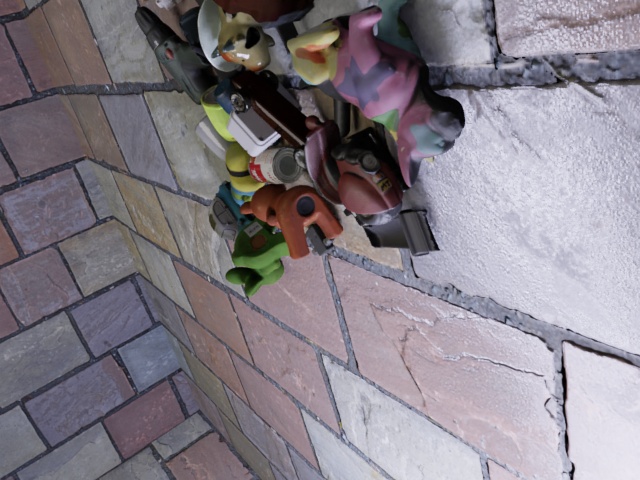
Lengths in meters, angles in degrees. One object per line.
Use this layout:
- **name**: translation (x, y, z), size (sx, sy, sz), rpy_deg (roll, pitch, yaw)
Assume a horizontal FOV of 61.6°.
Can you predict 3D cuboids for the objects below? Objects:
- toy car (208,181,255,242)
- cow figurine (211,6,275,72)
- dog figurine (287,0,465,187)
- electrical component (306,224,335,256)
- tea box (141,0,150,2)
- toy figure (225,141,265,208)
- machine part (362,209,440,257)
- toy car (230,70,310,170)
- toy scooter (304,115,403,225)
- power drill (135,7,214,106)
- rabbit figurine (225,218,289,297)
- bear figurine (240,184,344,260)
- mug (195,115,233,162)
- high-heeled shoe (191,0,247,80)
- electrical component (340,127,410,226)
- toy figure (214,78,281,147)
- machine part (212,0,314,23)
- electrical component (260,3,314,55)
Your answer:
- **toy car**: translation (-0.213, -0.057, 1.286), size (0.162, 0.103, 0.109), rpy_deg (53, 151, 11)
- **cow figurine**: translation (-0.121, -0.356, 0.821), size (0.086, 0.127, 0.194), rpy_deg (19, 131, 59)
- **dog figurine**: translation (0.075, -0.176, 0.670), size (0.192, 0.108, 0.219), rpy_deg (-6, 116, 38)
- **electrical component**: translation (-0.002, -0.003, 1.067), size (0.063, 0.021, 0.094), rpy_deg (59, 153, 4)
- **tea box**: translation (-0.352, -0.580, 1.066), size (0.098, 0.068, 0.169), rpy_deg (50, 150, 21)
- **toy figure**: translation (-0.153, -0.129, 1.130), size (0.082, 0.089, 0.180), rpy_deg (43, 145, 22)
- **machine part**: translation (0.125, -0.009, 0.832), size (0.139, 0.039, 0.084), rpy_deg (-2, 119, 58)
- **toy car**: translation (-0.058, -0.193, 0.863), size (0.202, 0.089, 0.053), rpy_deg (40, 147, 2)
- **toy scooter**: translation (0.033, -0.101, 0.729), size (0.184, 0.075, 0.135), rpy_deg (30, 150, 47)
- **power drill**: translation (-0.273, -0.387, 1.071), size (0.207, 0.086, 0.231), rpy_deg (-6, 122, 53)
- **rabbit figurine**: translation (-0.129, 0.056, 1.227), size (0.121, 0.159, 0.170), rpy_deg (32, 157, 28)
- **bear figurine**: translation (-0.065, -0.046, 1.030), size (0.196, 0.120, 0.131), rpy_deg (0, 119, 61)
- **mug**: translation (-0.209, -0.212, 1.160), size (0.107, 0.081, 0.109), rpy_deg (52, 153, 2)
- **high-heeled shoe**: translation (-0.162, -0.409, 0.942), size (0.086, 0.145, 0.248), rpy_deg (13, 99, 34)
- **electrical component**: translation (0.066, -0.091, 0.831), size (0.115, 0.058, 0.134), rpy_deg (60, 153, 8)
- **toy figure**: translation (-0.125, -0.231, 0.989), size (0.064, 0.058, 0.154), rpy_deg (20, 165, 48)
- **machine part**: translation (-0.082, -0.367, 0.706), size (0.179, 0.179, 0.056), rpy_deg (55, 154, 11)
- **electrical component**: translation (-0.053, -0.336, 0.783), size (0.048, 0.075, 0.119), rpy_deg (-10, 103, 61)
